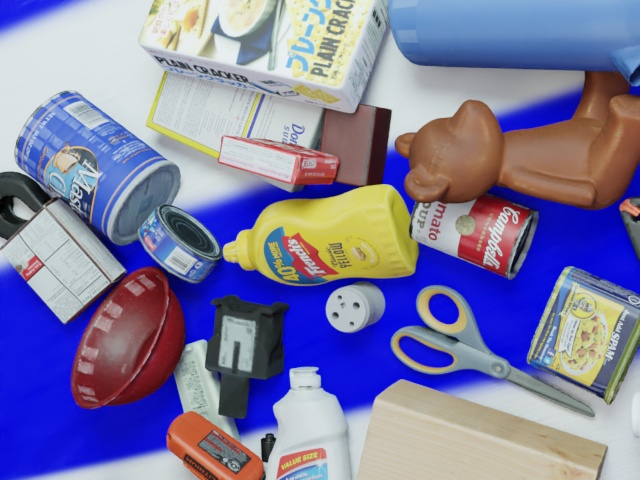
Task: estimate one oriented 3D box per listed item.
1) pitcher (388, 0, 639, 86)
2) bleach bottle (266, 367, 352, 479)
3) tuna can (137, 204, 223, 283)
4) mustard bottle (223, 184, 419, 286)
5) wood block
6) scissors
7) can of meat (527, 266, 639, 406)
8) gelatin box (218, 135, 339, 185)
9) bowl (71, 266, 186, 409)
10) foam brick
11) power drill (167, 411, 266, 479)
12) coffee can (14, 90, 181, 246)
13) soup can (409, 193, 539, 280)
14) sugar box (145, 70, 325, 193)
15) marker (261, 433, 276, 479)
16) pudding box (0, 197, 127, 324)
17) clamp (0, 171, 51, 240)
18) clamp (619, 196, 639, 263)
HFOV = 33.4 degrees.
[{"bbox_3d":[0.187,-0.215,0.908,0.243,0.149,0.145,5,117,34],"label":"pitcher"},{"bbox_3d":[-0.017,0.254,1.073,0.103,0.068,0.251,-2,91,22],"label":"bleach bottle"},{"bbox_3d":[-0.142,0.003,1.088,0.086,0.086,0.034,45,106,12],"label":"tuna can"},{"bbox_3d":[-0.007,0.002,1.038,0.192,0.058,0.096,-7,133,24],"label":"mustard bottle"},{"bbox_3d":[0.149,0.208,0.987,0.206,0.090,0.091,15,100,19],"label":"wood block"},{"bbox_3d":[0.166,0.101,1.011,0.202,0.016,0.096,10,98,21],"label":"scissors"},{"bbox_3d":[0.243,0.084,0.958,0.084,0.057,0.102,25,102,20],"label":"can of meat"},{"bbox_3d":[-0.038,-0.075,0.994,0.089,0.073,0.030,17,101,29],"label":"gelatin box"},{"bbox_3d":[-0.189,0.110,1.107,0.162,0.055,0.162,-34,39,32],"label":"bowl"},{"bbox_3d":[0.034,-0.093,1.029,0.051,0.053,0.078,10,97,21],"label":"foam brick"},{"bbox_3d":[-0.152,0.270,1.113,0.184,0.057,0.188,32,120,9],"label":"power drill"},{"bbox_3d":[-0.230,-0.075,1.108,0.140,0.102,0.103,36,106,15],"label":"coffee can"},{"bbox_3d":[0.141,-0.013,0.984,0.102,0.068,0.068,23,102,19],"label":"soup can"},{"bbox_3d":[-0.081,-0.124,1.076,0.176,0.048,0.093,25,103,14],"label":"sugar box"},{"bbox_3d":[-0.054,0.261,1.110,0.020,0.020,0.121,4,96,21],"label":"marker"},{"bbox_3d":[-0.278,0.022,1.152,0.090,0.039,0.113,-38,97,27],"label":"pudding box"},{"bbox_3d":[-0.371,-0.036,1.203,0.171,0.039,0.120,25,117,16],"label":"clamp"},{"bbox_3d":[0.346,0.036,0.922,0.210,0.036,0.165,30,104,17],"label":"clamp"}]
